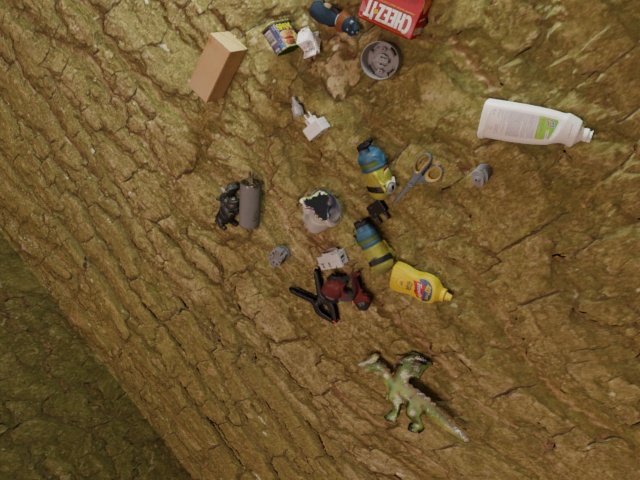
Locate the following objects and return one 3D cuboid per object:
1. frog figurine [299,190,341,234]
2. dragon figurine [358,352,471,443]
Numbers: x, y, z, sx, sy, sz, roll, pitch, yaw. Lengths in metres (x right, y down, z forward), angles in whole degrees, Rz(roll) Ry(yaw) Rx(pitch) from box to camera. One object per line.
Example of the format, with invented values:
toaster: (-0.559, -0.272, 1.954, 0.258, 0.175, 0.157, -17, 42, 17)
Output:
frog figurine: (0.005, -0.084, 1.668, 0.138, 0.124, 0.156, 20, 159, 15)
dragon figurine: (0.315, 0.494, 1.712, 0.412, 0.123, 0.239, 13, 110, 27)
